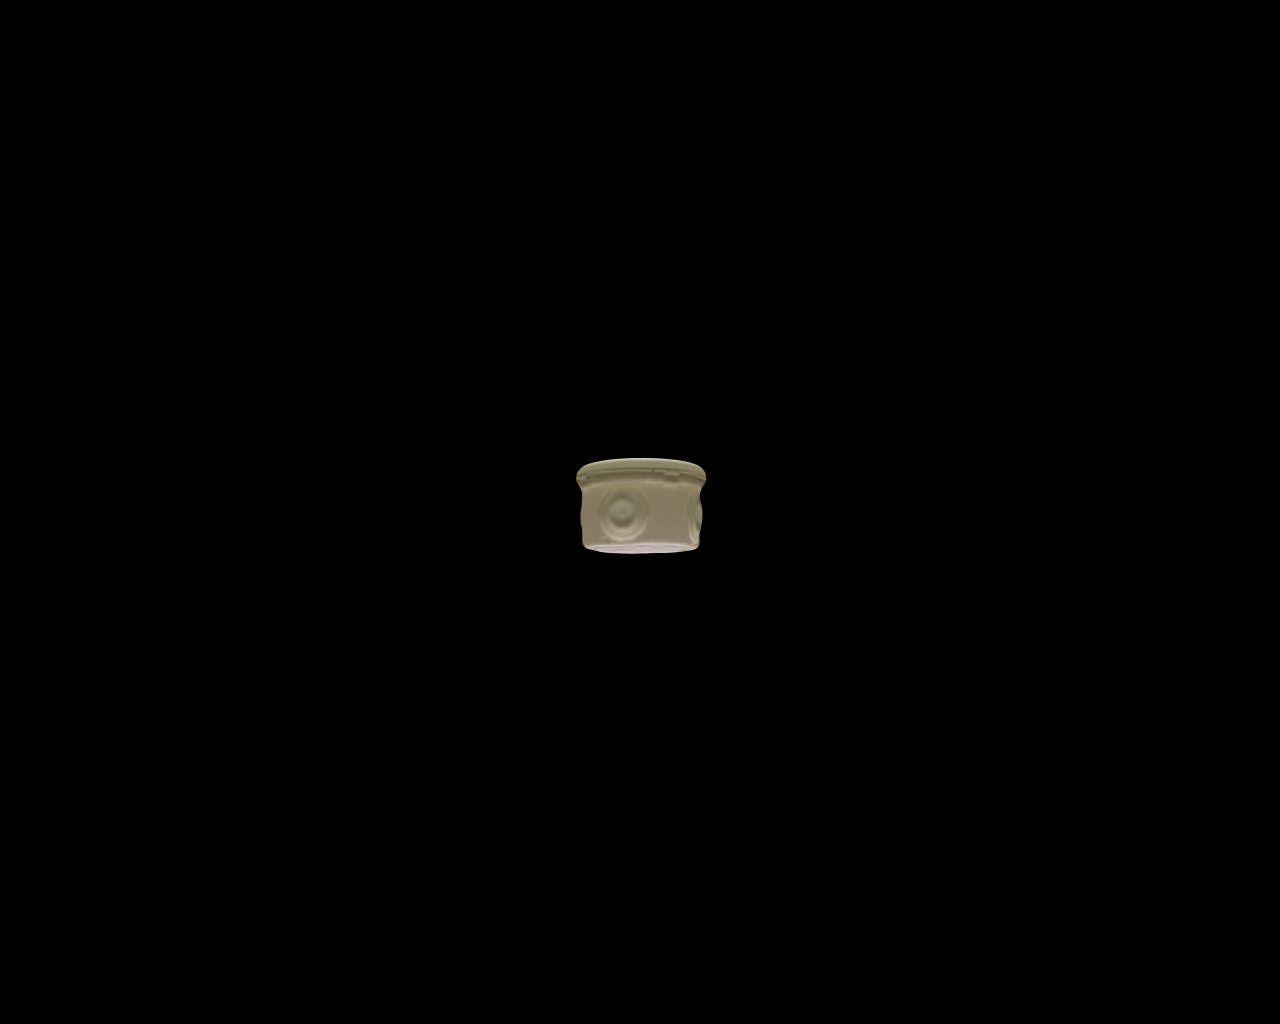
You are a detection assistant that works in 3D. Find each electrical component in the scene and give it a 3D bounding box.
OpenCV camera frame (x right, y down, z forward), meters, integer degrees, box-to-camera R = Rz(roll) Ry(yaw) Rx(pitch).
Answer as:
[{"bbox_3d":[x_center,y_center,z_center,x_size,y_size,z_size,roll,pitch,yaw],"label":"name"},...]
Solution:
[{"bbox_3d":[0.001,-0.003,0.650,0.080,0.051,0.080,0,-7,0],"label":"electrical component"}]
